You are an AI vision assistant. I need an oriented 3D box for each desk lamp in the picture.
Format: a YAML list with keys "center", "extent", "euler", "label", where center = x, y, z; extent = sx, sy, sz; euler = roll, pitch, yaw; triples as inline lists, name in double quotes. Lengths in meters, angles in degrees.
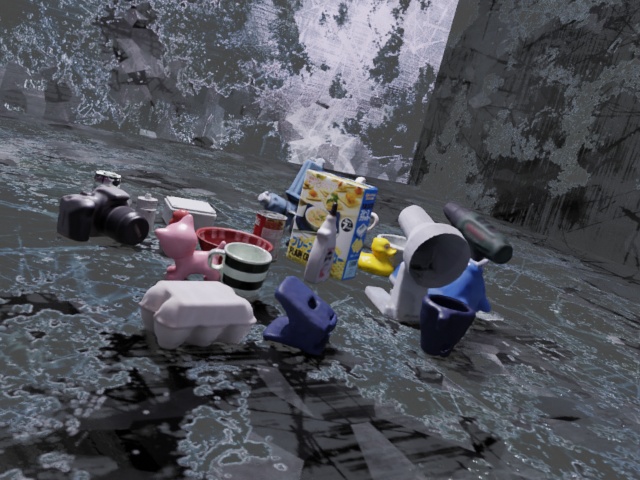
- center: [0.182, 0.049, 1.106]
  extent: [0.118, 0.213, 0.202]
  euler: [10, 13, -19]
  label: "desk lamp"

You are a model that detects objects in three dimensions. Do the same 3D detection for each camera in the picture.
- center: [-0.411, -0.046, 1.119]
  extent: [0.136, 0.101, 0.144]
  euler: [22, 15, 30]
  label: "camera"

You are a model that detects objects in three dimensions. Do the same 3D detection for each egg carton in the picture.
- center: [-0.172, 0.104, 0.807]
  extent: [0.151, 0.069, 0.107]
  euler: [3, 17, -41]
  label: "egg carton"

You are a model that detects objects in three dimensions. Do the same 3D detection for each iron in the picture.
- center: [0.258, 0.071, 1.262]
  extent: [0.119, 0.141, 0.257]
  euler: [3, 17, -40]
  label: "iron"

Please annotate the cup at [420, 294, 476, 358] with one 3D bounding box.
- center: [0.203, 0.152, 0.957]
  extent: [0.091, 0.095, 0.118]
  euler: [18, 13, 15]
  label: "cup"

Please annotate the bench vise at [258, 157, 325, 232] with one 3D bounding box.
- center: [-0.060, -0.122, 1.568]
  extent: [0.121, 0.220, 0.208]
  euler: [23, 15, 33]
  label: "bench vise"

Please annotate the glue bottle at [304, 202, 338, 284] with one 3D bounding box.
- center: [0.011, 0.004, 1.203]
  extent: [0.037, 0.173, 0.078]
  euler: [19, 13, 19]
  label: "glue bottle"

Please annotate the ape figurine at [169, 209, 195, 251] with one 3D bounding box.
- center: [-0.284, -0.018, 1.157]
  extent: [0.076, 0.092, 0.078]
  euler: [21, 14, 28]
  label: "ape figurine"

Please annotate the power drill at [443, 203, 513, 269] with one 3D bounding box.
- center: [0.345, 0.036, 1.356]
  extent: [0.076, 0.208, 0.228]
  euler: [6, 15, -31]
  label: "power drill"

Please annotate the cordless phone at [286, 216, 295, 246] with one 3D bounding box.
- center: [-0.007, -0.064, 1.453]
  extent: [0.094, 0.185, 0.148]
  euler: [19, 14, 22]
  label: "cordless phone"

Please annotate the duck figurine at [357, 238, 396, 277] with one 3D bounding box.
- center: [0.139, 0.035, 1.411]
  extent: [0.104, 0.086, 0.077]
  euler: [16, 13, 7]
  label: "duck figurine"

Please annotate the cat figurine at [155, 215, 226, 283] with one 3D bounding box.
- center: [-0.228, 0.017, 1.010]
  extent: [0.128, 0.118, 0.067]
  euler: [11, 13, -14]
  label: "cat figurine"

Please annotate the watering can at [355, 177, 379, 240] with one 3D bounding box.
- center: [0.083, -0.087, 1.632]
  extent: [0.173, 0.194, 0.101]
  euler: [13, 13, -4]
  label: "watering can"

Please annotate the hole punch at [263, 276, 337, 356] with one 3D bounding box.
- center: [-0.023, 0.113, 0.882]
  extent: [0.101, 0.091, 0.109]
  euler: [16, 13, 8]
  label: "hole punch"

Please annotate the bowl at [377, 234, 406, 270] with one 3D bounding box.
- center: [0.221, 0.044, 1.492]
  extent: [0.167, 0.075, 0.167]
  euler: [14, 13, -3]
  label: "bowl"
